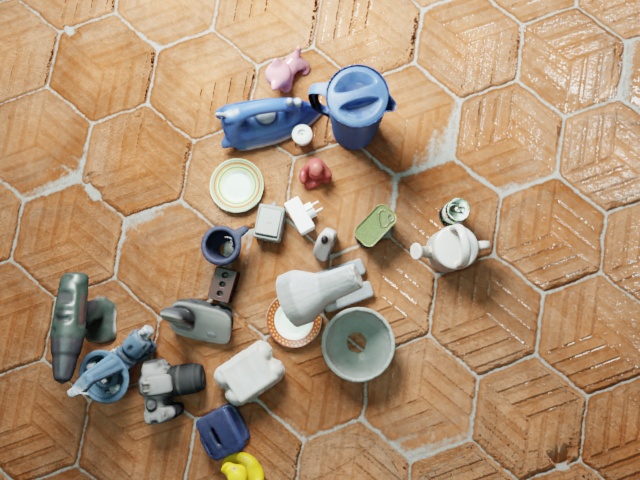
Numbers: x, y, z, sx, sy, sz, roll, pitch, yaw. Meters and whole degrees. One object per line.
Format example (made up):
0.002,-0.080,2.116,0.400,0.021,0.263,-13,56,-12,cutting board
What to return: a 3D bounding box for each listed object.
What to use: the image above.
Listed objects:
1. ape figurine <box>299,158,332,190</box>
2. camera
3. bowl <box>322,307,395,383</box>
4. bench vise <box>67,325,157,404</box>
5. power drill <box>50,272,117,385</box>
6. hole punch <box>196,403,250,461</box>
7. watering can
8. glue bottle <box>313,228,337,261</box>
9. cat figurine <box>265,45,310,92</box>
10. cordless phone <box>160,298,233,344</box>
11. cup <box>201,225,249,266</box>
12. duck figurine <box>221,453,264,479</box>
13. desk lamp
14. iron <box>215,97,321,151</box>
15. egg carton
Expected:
-0.010,-0.161,1.349,0.078,0.092,0.076,12,84,2,ape figurine
-0.331,0.337,1.296,0.137,0.101,0.143,-8,84,0,camera
0.087,0.237,1.315,0.167,0.075,0.167,0,84,1,bowl
-0.460,0.266,1.246,0.121,0.220,0.207,24,85,4,bench vise
-0.522,0.188,1.260,0.075,0.208,0.230,-3,84,1,power drill
-0.221,0.437,1.289,0.101,0.091,0.108,-29,84,-2,hole punch
0.292,0.021,1.275,0.173,0.194,0.101,-28,84,-2,watering can
0.012,0.005,1.291,0.037,0.173,0.078,24,85,4,glue bottle
-0.084,-0.408,1.364,0.067,0.118,0.128,40,86,5,cat figurine
-0.273,0.182,1.270,0.147,0.185,0.094,10,84,2,cordless phone
-0.212,0.008,1.333,0.118,0.095,0.091,-36,84,-3,cup
-0.176,0.527,1.282,0.104,0.086,0.077,32,85,4,duck figurine
0.014,0.105,1.260,0.203,0.213,0.118,-20,84,-1,desk lamp
-0.120,-0.297,1.340,0.258,0.141,0.119,-14,84,-1,iron
-0.160,0.307,1.313,0.150,0.069,0.107,-34,85,-3,egg carton
